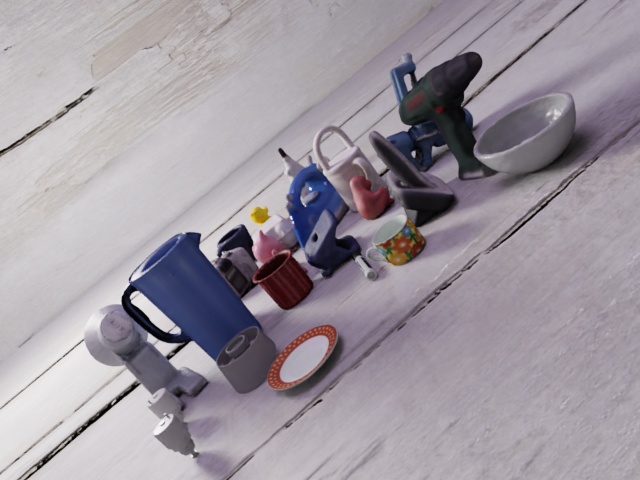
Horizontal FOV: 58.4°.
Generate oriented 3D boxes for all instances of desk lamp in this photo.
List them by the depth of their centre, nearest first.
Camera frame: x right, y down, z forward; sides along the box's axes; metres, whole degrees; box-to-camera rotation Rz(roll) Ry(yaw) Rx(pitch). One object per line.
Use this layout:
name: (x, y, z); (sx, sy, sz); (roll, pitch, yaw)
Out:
desk lamp: (-0.340, 0.214, 1.079); (0.118, 0.214, 0.202); (-47, 20, -25)

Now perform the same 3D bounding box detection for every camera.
camera: (-0.242, 0.091, 1.376); (0.136, 0.101, 0.143); (-26, 21, 34)

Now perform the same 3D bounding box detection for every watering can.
watering can: (0.051, -0.164, 1.279); (0.172, 0.194, 0.101); (-19, 26, 46)

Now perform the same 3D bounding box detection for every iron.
iron: (-0.024, -0.090, 1.330); (0.118, 0.142, 0.258); (-25, 22, 35)

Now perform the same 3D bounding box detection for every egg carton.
egg carton: (-0.113, -0.008, 1.419); (0.107, 0.069, 0.150); (-40, 18, -6)

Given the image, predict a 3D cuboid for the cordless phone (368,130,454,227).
cordless phone: (0.148, -0.130, 1.018); (0.094, 0.185, 0.147); (-36, 18, 8)

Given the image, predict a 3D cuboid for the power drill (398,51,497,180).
power drill: (0.241, -0.210, 0.996); (0.076, 0.209, 0.229); (-45, 19, -20)

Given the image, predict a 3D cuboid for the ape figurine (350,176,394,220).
ape figurine: (0.097, -0.094, 1.183); (0.076, 0.092, 0.077); (-44, 19, -16)

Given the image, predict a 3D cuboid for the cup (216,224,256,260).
cup: (-0.211, 0.028, 1.481); (0.091, 0.095, 0.118); (-22, 24, 41)

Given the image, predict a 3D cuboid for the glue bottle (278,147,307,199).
glue bottle: (-0.062, -0.183, 1.582); (0.078, 0.173, 0.037); (-45, 19, -19)

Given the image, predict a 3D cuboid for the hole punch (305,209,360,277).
hole punch: (0.010, 0.004, 1.113); (0.101, 0.091, 0.108); (-38, 18, 1)

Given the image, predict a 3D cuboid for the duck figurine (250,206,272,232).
duck figurine: (-0.163, -0.051, 1.597); (0.077, 0.086, 0.105); (-22, 24, 41)

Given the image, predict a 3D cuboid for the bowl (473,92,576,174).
bowl: (0.332, -0.155, 0.901); (0.167, 0.075, 0.167); (-34, 18, 13)

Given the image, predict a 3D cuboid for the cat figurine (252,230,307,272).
cat figurine: (-0.097, 0.033, 1.209); (0.067, 0.118, 0.127); (-41, 18, -8)

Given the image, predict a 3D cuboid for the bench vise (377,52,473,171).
bench vise: (0.196, -0.264, 1.197); (0.208, 0.220, 0.121); (-44, 19, -17)
